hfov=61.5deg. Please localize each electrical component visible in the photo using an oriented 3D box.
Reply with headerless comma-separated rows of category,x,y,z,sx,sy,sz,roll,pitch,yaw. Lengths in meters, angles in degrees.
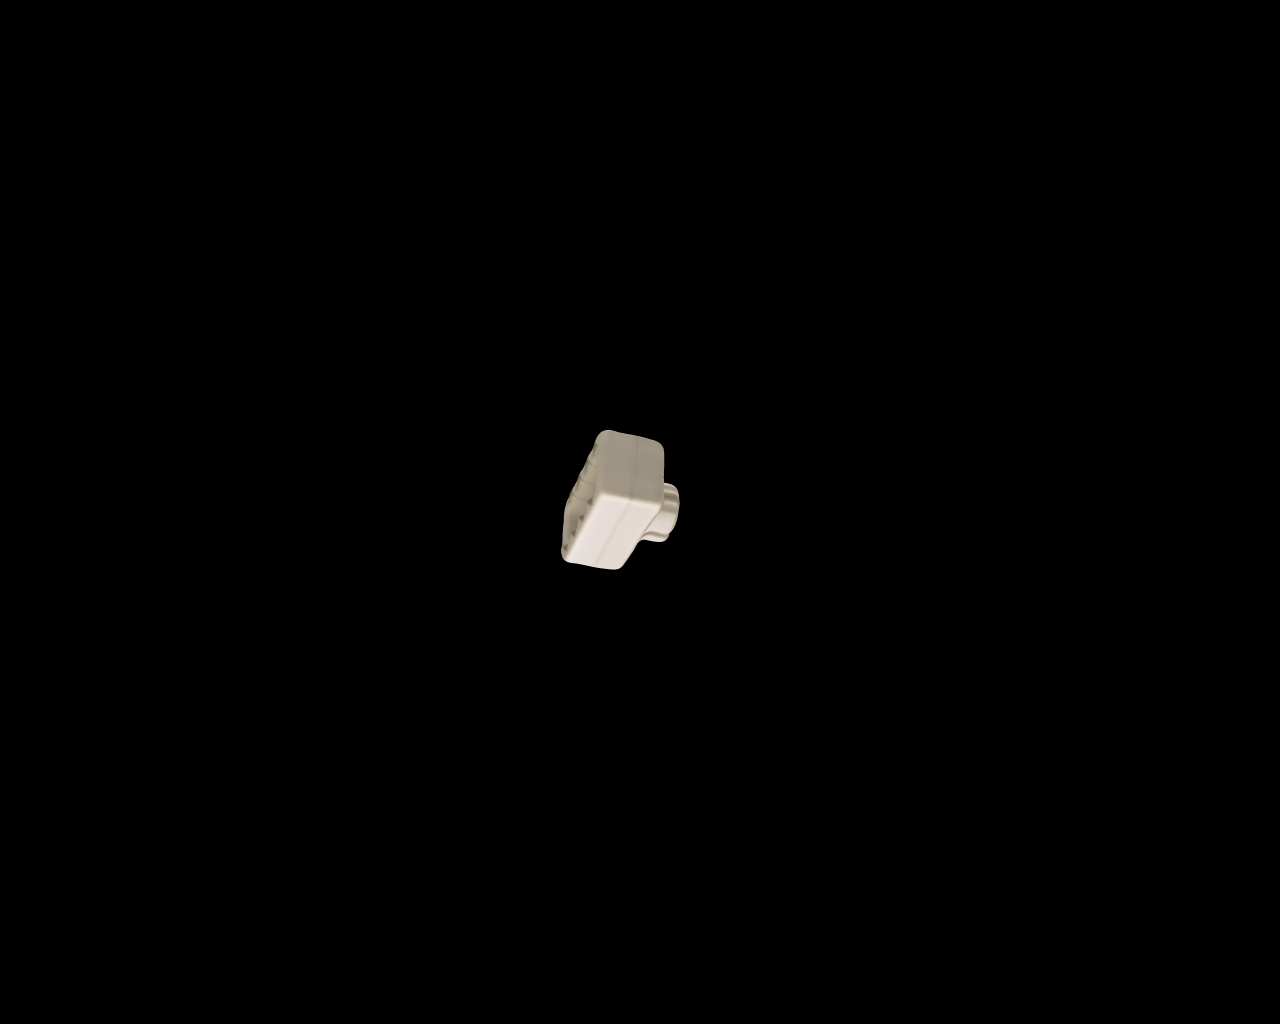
electrical component,0.001,-0.003,0.650,0.076,0.047,0.083,10,-34,-15
